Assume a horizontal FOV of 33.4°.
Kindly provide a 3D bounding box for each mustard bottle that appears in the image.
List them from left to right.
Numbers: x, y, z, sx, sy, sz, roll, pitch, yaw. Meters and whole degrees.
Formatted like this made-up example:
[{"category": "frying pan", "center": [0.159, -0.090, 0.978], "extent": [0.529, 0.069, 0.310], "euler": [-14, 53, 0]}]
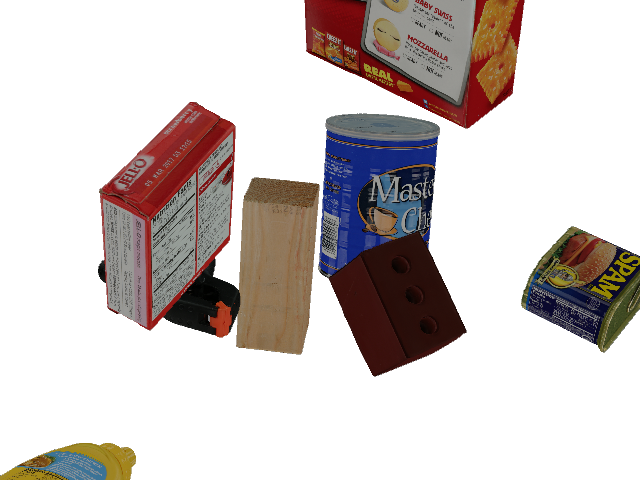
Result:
[{"category": "mustard bottle", "center": [-0.214, 0.207, 0.853], "extent": [0.096, 0.058, 0.191], "euler": [7, 15, 28]}]

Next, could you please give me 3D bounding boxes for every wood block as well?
[{"category": "wood block", "center": [-0.056, 0.032, 1.387], "extent": [0.090, 0.206, 0.090], "euler": [6, 23, 3]}]

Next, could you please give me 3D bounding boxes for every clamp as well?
[{"category": "clamp", "center": [-0.120, 0.044, 1.007], "extent": [0.120, 0.039, 0.172], "euler": [-17, 30, -36]}]

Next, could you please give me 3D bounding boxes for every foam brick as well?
[{"category": "foam brick", "center": [0.051, 0.044, 0.718], "extent": [0.052, 0.078, 0.051], "euler": [-19, -10, -32]}]

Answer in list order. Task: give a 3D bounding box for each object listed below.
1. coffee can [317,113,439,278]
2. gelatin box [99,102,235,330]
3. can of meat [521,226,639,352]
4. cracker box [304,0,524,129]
[{"category": "coffee can", "center": [0.052, -0.038, 0.975], "extent": [0.103, 0.140, 0.103], "euler": [3, 16, -1]}, {"category": "gelatin box", "center": [-0.073, -0.011, 0.516], "extent": [0.030, 0.089, 0.073], "euler": [26, 51, 15]}, {"category": "can of meat", "center": [0.242, 0.041, 0.962], "extent": [0.084, 0.057, 0.101], "euler": [27, 47, 27]}, {"category": "cracker box", "center": [0.067, -0.210, 0.773], "extent": [0.164, 0.214, 0.072], "euler": [31, 52, 30]}]
